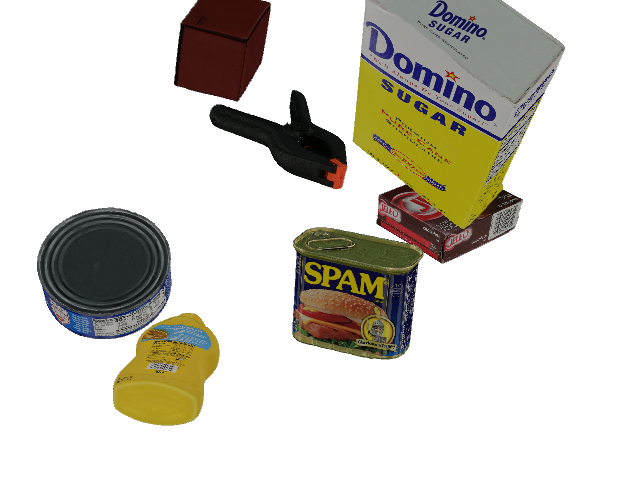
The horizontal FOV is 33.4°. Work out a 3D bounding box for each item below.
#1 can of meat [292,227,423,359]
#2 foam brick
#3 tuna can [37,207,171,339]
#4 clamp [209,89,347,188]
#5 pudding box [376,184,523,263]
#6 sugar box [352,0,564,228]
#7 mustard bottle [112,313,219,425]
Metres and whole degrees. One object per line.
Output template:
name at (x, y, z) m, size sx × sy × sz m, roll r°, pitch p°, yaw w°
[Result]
can of meat at (0.027, 0.043, 0.863) m, size 0.102 × 0.084 × 0.057 m, roll 12°, pitch 23°, yaw 19°
foam brick at (-0.074, -0.150, 0.812) m, size 0.053 × 0.051 × 0.078 m, roll 14°, pitch 34°, yaw 4°
tuna can at (-0.141, 0.022, 0.705) m, size 0.086 × 0.086 × 0.034 m, roll 0°, pitch -36°, yaw -5°
clamp at (-0.038, -0.108, 1.127) m, size 0.120 × 0.039 × 0.172 m, roll -15°, pitch 39°, yaw -24°
pudding box at (0.124, -0.028, 1.030) m, size 0.113 × 0.039 × 0.090 m, roll -21°, pitch 41°, yaw -37°
sugar box at (0.066, -0.075, 0.578) m, size 0.093 × 0.048 × 0.176 m, roll 39°, pitch -12°, yaw 12°
mustard bottle at (-0.168, 0.136, 1.229) m, size 0.096 × 0.058 × 0.191 m, roll 6°, pitch 25°, yaw 5°
